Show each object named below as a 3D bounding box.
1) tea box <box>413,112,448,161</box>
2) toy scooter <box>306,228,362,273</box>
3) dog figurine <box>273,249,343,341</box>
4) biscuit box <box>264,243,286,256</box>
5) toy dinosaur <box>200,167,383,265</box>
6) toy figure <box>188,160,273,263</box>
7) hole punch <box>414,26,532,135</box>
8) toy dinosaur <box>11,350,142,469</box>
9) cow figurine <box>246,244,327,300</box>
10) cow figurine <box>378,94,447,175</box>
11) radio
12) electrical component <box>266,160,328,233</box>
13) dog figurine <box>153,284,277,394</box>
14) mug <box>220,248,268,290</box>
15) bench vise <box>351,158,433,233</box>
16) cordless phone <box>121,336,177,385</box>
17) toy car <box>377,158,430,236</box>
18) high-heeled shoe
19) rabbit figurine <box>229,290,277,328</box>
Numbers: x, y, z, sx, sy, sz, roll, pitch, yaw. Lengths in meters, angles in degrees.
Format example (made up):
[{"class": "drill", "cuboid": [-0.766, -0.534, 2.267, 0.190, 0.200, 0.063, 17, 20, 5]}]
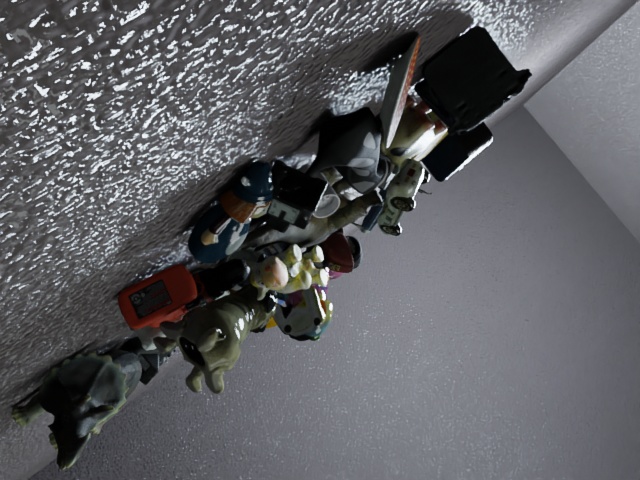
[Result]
[{"class": "tea box", "cuboid": [0.198, -0.207, 1.064, 0.098, 0.068, 0.169, -37, 176, -23]}, {"class": "toy scooter", "cuboid": [-0.002, -0.003, 1.093, 0.135, 0.184, 0.075, -10, 143, -22]}, {"class": "dog figurine", "cuboid": [-0.014, 0.108, 1.122, 0.108, 0.191, 0.219, -34, 165, 23]}, {"class": "biscuit box", "cuboid": [-0.094, 0.021, 1.117, 0.059, 0.063, 0.202, -38, 176, -5]}, {"class": "toy dinosaur", "cuboid": [-0.020, -0.035, 0.908, 0.198, 0.105, 0.471, -36, 171, 24]}, {"class": "toy figure", "cuboid": [-0.100, -0.032, 0.634, 0.154, 0.057, 0.064, -43, -148, 32]}, {"class": "hole punch", "cuboid": [0.210, -0.223, 0.776, 0.142, 0.115, 0.092, -37, -177, -1]}, {"class": "toy dinosaur", "cuboid": [-0.387, 0.258, 0.961, 0.192, 0.131, 0.405, -38, -179, 6]}, {"class": "cow figurine", "cuboid": [-0.062, 0.050, 0.807, 0.098, 0.068, 0.167, -17, 172, 24]}, {"class": "cow figurine", "cuboid": [0.143, -0.171, 0.902, 0.127, 0.085, 0.195, -37, 172, 22]}, {"class": "radio", "cuboid": [0.280, -0.218, 1.174, 0.073, 0.131, 0.229, -35, 175, -7]}, {"class": "electrical component", "cuboid": [-0.040, -0.049, 0.702, 0.119, 0.075, 0.048, 116, -4, -71]}, {"class": "dog figurine", "cuboid": [-0.124, 0.114, 0.779, 0.190, 0.121, 0.172, -39, -168, -34]}, {"class": "mug", "cuboid": [-0.137, 0.062, 0.983, 0.081, 0.109, 0.107, -41, -170, -23]}, {"class": "bench vise", "cuboid": [0.160, -0.110, 1.278, 0.240, 0.129, 0.224, -59, -173, 21]}, {"class": "cordless phone", "cuboid": [-0.331, 0.204, 1.145, 0.184, 0.089, 0.146, -48, -177, -42]}, {"class": "toy car", "cuboid": [0.138, -0.069, 0.925, 0.073, 0.056, 0.201, -60, 173, -18]}, {"class": "high-heeled shoe", "cuboid": [0.069, -0.130, 0.731, 0.145, 0.086, 0.249, -40, 169, 35]}, {"class": "rabbit figurine", "cuboid": [-0.183, 0.129, 1.130, 0.173, 0.121, 0.162, -5, 175, 26]}]
